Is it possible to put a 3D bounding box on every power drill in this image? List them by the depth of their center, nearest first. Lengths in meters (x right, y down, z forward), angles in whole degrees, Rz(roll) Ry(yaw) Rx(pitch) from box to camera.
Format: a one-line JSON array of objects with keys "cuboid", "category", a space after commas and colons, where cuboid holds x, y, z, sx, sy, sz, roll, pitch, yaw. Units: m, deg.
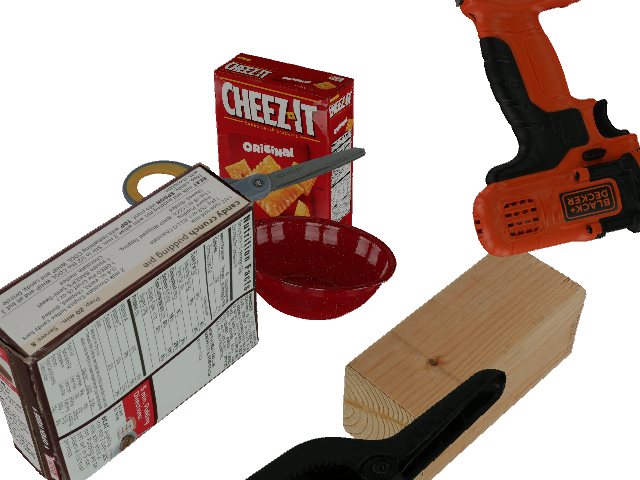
[{"cuboid": [0.172, -0.095, 0.676, 0.184, 0.187, 0.057, -14, -1, -4], "category": "power drill"}]

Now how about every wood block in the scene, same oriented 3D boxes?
[{"cuboid": [0.123, 0.100, 0.909, 0.205, 0.090, 0.091, -34, 53, -30], "category": "wood block"}]

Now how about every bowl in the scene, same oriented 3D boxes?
[{"cuboid": [-0.009, 0.032, 1.051, 0.162, 0.055, 0.162, 7, 25, -4], "category": "bowl"}]

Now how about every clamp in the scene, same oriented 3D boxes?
[{"cuboid": [0.041, 0.143, 0.644, 0.210, 0.036, 0.164, -7, 30, 1], "category": "clamp"}]

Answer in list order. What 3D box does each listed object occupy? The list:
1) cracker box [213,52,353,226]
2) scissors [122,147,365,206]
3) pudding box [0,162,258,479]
[{"cuboid": [-0.046, -0.109, 1.327, 0.164, 0.214, 0.072, 17, 37, 24], "category": "cracker box"}, {"cuboid": [-0.068, -0.051, 0.838, 0.201, 0.096, 0.016, -35, -19, -26], "category": "scissors"}, {"cuboid": [-0.075, 0.034, 0.427, 0.039, 0.090, 0.113, 33, 53, 27], "category": "pudding box"}]
